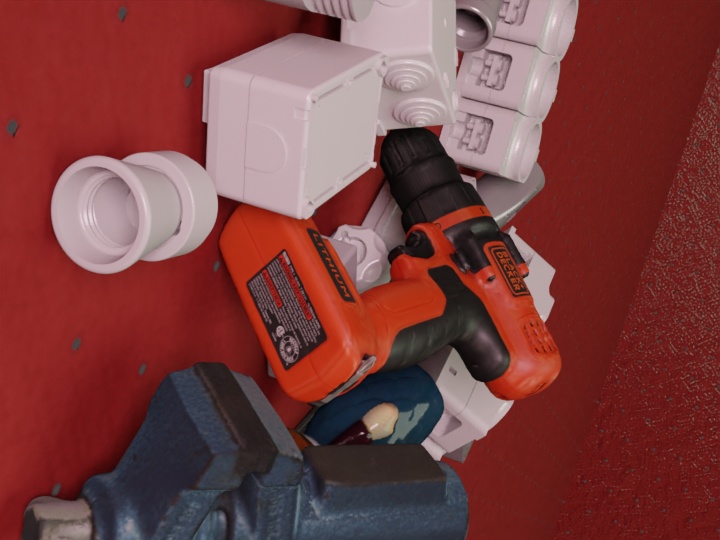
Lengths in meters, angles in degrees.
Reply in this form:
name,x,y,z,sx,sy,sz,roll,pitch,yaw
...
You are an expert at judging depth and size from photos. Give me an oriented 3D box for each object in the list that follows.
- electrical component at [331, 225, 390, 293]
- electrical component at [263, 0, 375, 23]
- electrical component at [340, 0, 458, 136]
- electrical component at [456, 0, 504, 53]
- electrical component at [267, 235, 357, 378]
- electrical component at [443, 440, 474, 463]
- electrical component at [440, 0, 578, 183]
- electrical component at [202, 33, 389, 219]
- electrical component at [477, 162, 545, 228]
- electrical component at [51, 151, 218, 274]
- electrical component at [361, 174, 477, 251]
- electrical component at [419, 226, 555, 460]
name,x,y,z,sx,sy,sz,roll,pitch,yaw
electrical component,0.000,0.000,0.688,0.062,0.043,0.043,61,50,-65
electrical component,-0.024,-0.132,0.452,0.043,0.081,0.043,-53,153,-43
electrical component,0.024,-0.133,0.588,0.099,0.048,0.099,55,34,-66
electrical component,0.079,-0.182,0.753,0.040,0.040,0.046,84,25,-49
electrical component,-0.012,0.031,0.633,0.047,0.076,0.083,-51,152,-45
electrical component,0.081,0.111,0.978,0.113,0.057,0.078,87,26,-48
electrical component,0.121,-0.150,0.856,0.089,0.062,0.150,0,106,-70
electrical component,-0.030,-0.074,0.516,0.096,0.061,0.061,-42,145,-55
electrical component,0.114,-0.057,0.936,0.077,0.043,0.079,-40,171,-27
electrical component,-0.088,-0.024,0.427,0.055,0.045,0.045,-21,127,-66
electrical component,0.045,-0.016,0.775,0.078,0.057,0.113,-62,158,-27
electrical component,0.080,0.065,0.842,0.105,0.060,0.186,-39,-166,45
